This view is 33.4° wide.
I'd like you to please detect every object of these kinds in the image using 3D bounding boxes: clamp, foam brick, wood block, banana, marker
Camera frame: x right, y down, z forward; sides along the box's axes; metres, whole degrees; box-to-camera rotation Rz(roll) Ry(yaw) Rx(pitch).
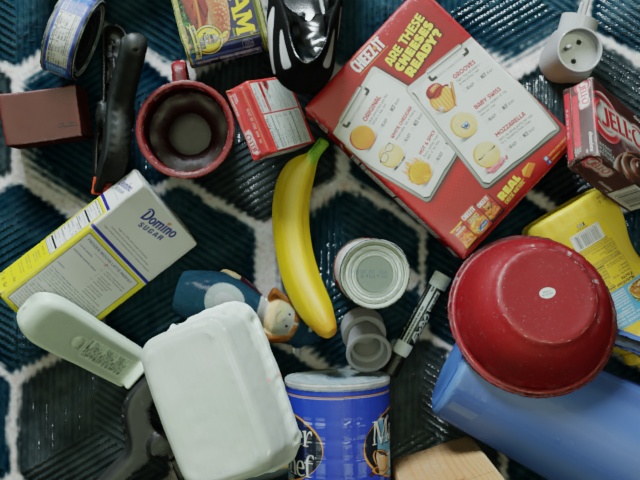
[{"bbox_3d":[-0.149,0.212,1.069,0.164,0.036,0.210,19,87,-11],"label":"clamp"},{"bbox_3d":[-0.270,-0.121,1.054,0.078,0.051,0.053,-7,92,-1],"label":"foam brick"},{"bbox_3d":[-0.195,-0.126,1.027,0.039,0.120,0.171,2,95,-17],"label":"clamp"},{"bbox_3d":[0.127,0.256,0.990,0.091,0.206,0.090,-18,91,0],"label":"wood block"},{"bbox_3d":[-0.018,0.001,1.049,0.037,0.070,0.198,3,77,-35],"label":"banana"},{"bbox_3d":[0.096,0.088,1.079,0.020,0.020,0.121,29,90,-1],"label":"marker"}]

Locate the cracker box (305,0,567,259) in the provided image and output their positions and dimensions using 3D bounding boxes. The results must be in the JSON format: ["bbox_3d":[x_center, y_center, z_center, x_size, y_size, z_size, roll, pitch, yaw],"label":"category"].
[{"bbox_3d":[0.116,-0.111,1.051,0.213,0.072,0.164,43,88,0],"label":"cracker box"}]

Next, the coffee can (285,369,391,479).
[{"bbox_3d":[0.018,0.202,1.039,0.103,0.103,0.140,-1,91,-1],"label":"coffee can"}]

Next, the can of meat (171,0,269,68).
[{"bbox_3d":[-0.099,-0.227,1.053,0.084,0.057,0.102,-13,91,2],"label":"can of meat"}]

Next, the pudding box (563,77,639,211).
[{"bbox_3d":[0.279,-0.090,1.024,0.113,0.039,0.090,30,53,-39],"label":"pudding box"}]

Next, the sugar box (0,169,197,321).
[{"bbox_3d":[-0.218,0.020,1.043,0.176,0.048,0.093,-39,126,-2],"label":"sugar box"}]

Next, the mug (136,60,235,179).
[{"bbox_3d":[-0.129,-0.116,1.041,0.093,0.081,0.117,-11,91,-1],"label":"mug"}]

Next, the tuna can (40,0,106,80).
[{"bbox_3d":[-0.239,-0.199,1.036,0.033,0.086,0.086,21,91,-3],"label":"tuna can"}]

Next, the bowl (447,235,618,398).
[{"bbox_3d":[0.201,0.060,0.978,0.162,0.055,0.162,1,67,-4],"label":"bowl"}]

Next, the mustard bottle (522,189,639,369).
[{"bbox_3d":[0.287,0.050,1.062,0.096,0.058,0.191,-30,91,-6],"label":"mustard bottle"}]

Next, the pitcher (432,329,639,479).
[{"bbox_3d":[0.241,0.163,1.031,0.243,0.145,0.149,27,58,2],"label":"pitcher"}]

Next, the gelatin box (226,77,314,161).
[{"bbox_3d":[-0.048,-0.119,1.039,0.030,0.089,0.073,-22,92,28],"label":"gelatin box"}]

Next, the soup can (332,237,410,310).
[{"bbox_3d":[0.049,0.031,1.036,0.068,0.102,0.068,0,91,-3],"label":"soup can"}]

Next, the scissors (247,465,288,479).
[{"bbox_3d":[-0.105,0.260,1.054,0.201,0.016,0.096,-21,96,-17],"label":"scissors"}]
